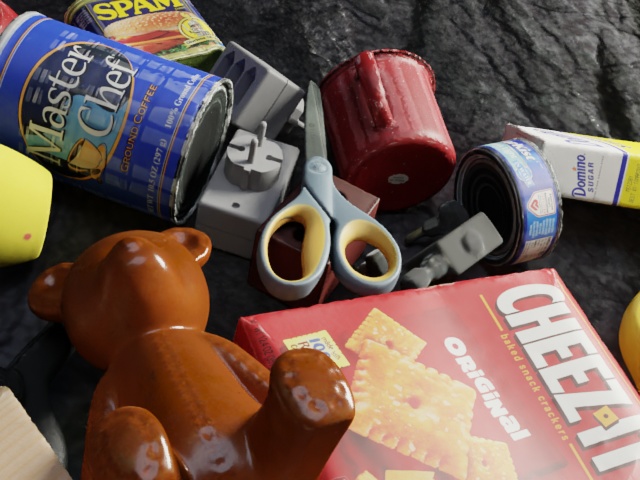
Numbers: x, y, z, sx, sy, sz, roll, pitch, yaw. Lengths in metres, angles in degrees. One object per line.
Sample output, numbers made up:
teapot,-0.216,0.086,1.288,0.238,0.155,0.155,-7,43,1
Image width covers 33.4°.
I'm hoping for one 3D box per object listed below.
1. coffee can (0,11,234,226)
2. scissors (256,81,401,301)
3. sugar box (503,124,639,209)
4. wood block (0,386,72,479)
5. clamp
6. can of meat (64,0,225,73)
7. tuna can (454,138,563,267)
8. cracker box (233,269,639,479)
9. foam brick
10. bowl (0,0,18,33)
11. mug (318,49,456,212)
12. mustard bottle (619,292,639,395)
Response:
coffee can,-0.141,-0.080,0.706,0.140,0.103,0.102,20,45,5
scissors,0.015,-0.032,0.685,0.096,0.016,0.201,17,45,2
sugar box,0.228,-0.050,0.785,0.176,0.048,0.093,10,12,-8
wood block,-0.194,0.154,0.420,0.205,0.090,0.091,-38,103,-28
clamp,-0.184,0.074,0.555,0.164,0.036,0.210,27,44,-33
can of meat,-0.129,-0.143,0.805,0.101,0.057,0.084,-18,56,-28
tuna can,0.127,-0.025,0.732,0.033,0.086,0.086,-12,50,-22
cracker box,0.073,0.106,0.600,0.213,0.072,0.164,-8,49,-22
foam brick,-0.005,0.001,0.697,0.053,0.051,0.078,27,46,12
bowl,-0.273,-0.139,0.765,0.162,0.055,0.162,7,45,-7
mug,0.045,-0.081,0.750,0.093,0.117,0.081,-16,54,2
mustard bottle,0.242,0.077,0.680,0.096,0.058,0.191,6,45,0
